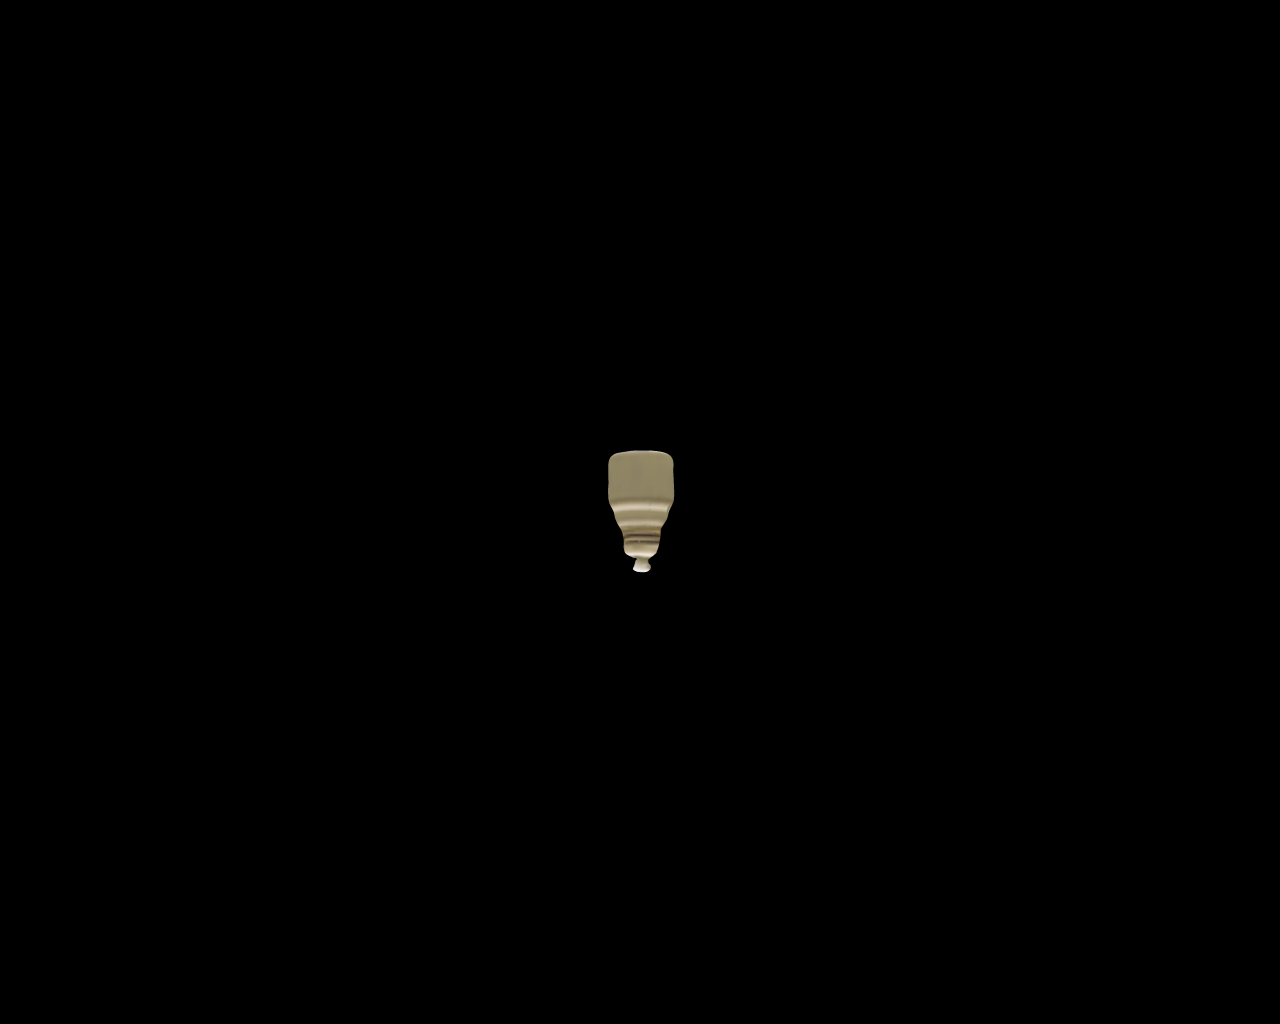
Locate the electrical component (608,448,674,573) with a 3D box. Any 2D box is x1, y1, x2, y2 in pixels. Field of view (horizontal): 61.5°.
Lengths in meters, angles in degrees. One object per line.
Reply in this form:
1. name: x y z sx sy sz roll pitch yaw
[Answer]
1. electrical component: 0.001 -0.003 0.650 0.040 0.078 0.040 0 -7 0
